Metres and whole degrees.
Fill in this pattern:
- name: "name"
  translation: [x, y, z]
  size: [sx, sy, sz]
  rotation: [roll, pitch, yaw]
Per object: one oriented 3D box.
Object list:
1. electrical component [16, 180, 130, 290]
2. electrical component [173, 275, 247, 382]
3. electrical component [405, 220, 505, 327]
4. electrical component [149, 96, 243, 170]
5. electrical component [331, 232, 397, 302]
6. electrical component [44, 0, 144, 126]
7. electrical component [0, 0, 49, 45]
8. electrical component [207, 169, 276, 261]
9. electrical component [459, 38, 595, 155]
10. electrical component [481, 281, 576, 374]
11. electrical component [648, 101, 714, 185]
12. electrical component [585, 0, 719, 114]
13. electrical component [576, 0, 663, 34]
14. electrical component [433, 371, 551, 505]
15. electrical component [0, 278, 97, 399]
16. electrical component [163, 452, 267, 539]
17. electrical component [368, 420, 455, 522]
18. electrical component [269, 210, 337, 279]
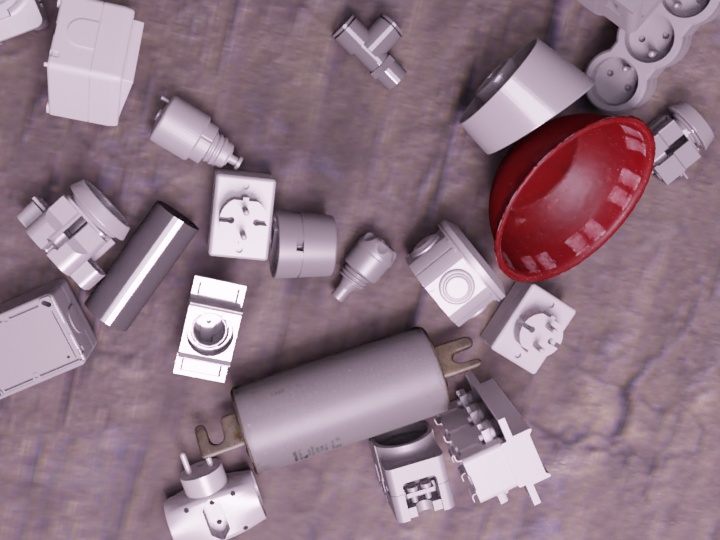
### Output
- name: "electrical component"
  translation: [-0.217, -0.033, 0.833]
  size: [0.057, 0.058, 0.078]
  rotation: [-42, 91, -1]
- name: "electrical component"
  translation: [-0.121, 0.044, 0.863]
  size: [0.042, 0.064, 0.081]
  rotation: [13, 99, -13]
- name: "electrical component"
  translation: [0.078, 0.003, 0.880]
  size: [0.051, 0.080, 0.080]
  rotation: [-39, 105, 6]
- name: "electrical component"
  translation: [-0.128, -0.103, 0.844]
  size: [0.078, 0.040, 0.040]
  rotation: [31, 95, -14]
- name: "electrical component"
  translation: [0.000, 0.000, 0.890]
  size: [0.035, 0.035, 0.061]
  rotation: [39, 95, -15]
- name: "electrical component"
  translation: [-0.197, -0.150, 0.799]
  size: [0.061, 0.096, 0.061]
  rotation: [10, 70, -12]
- name: "electrical component"
  translation: [-0.271, -0.214, 0.789]
  size: [0.050, 0.055, 0.089]
  rotation: [-22, 104, -5]
- name: "electrical component"
  translation: [-0.092, -0.041, 0.843]
  size: [0.047, 0.076, 0.065]
  rotation: [5, 100, -11]
- name: "electrical component"
  translation: [0.129, -0.133, 0.853]
  size: [0.064, 0.099, 0.099]
  rotation: [41, 92, -8]
- name: "electrical component"
  translation: [0.146, 0.050, 0.902]
  size: [0.047, 0.076, 0.065]
  rotation: [31, 95, -14]
- name: "electrical component"
  translation: [0.263, -0.109, 0.906]
  size: [0.055, 0.048, 0.066]
  rotation: [-40, 105, 8]
- name: "electrical component"
  translation: [0.244, -0.190, 0.875]
  size: [0.052, 0.074, 0.138]
  rotation: [43, 118, 13]
- name: "electrical component"
  translation: [0.167, -0.277, 0.811]
  size: [0.186, 0.060, 0.105]
  rotation: [42, 93, 14]
- name: "electrical component"
  translation: [0.104, 0.141, 0.891]
  size: [0.063, 0.121, 0.078]
  rotation: [-25, 105, -1]
- name: "electrical component"
  translation: [-0.265, 0.055, 0.846]
  size: [0.096, 0.061, 0.061]
  rotation: [-23, 104, 4]
- name: "electrical component"
  translation: [-0.127, 0.185, 0.901]
  size: [0.077, 0.043, 0.079]
  rotation: [-19, 104, -5]
- name: "electrical component"
  translation: [0.041, 0.162, 0.901]
  size: [0.050, 0.089, 0.055]
  rotation: [-15, 103, -6]
- name: "electrical component"
  translation: [-0.046, -0.020, 0.868]
  size: [0.047, 0.055, 0.055]
  rotation: [1, 101, -14]
